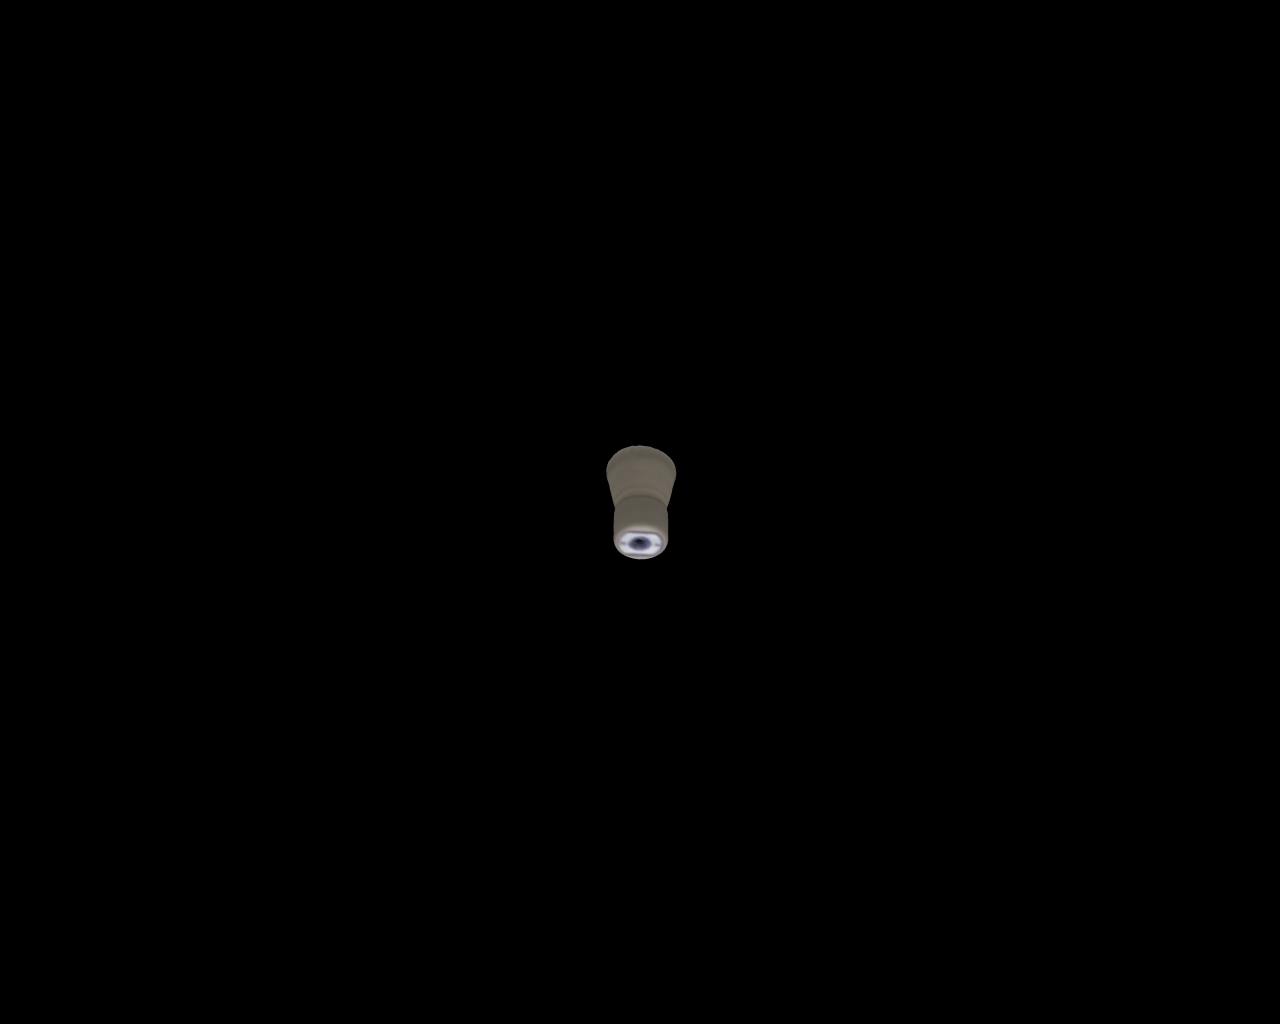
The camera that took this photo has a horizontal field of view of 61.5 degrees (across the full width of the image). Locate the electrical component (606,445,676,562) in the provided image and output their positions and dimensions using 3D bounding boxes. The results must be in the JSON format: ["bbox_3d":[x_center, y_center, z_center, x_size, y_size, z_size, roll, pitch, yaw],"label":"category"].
[{"bbox_3d":[0.001,-0.003,0.650,0.044,0.065,0.044,0,-43,0],"label":"electrical component"}]
